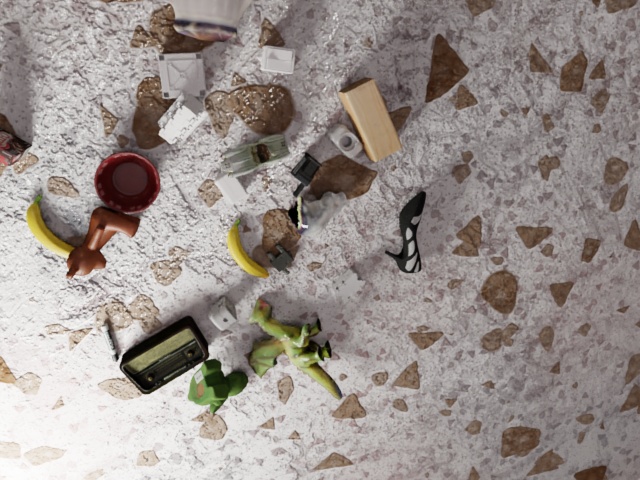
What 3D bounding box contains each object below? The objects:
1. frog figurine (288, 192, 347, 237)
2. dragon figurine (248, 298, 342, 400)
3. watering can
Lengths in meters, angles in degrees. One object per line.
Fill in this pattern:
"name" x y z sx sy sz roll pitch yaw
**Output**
"frog figurine" 0.004 -0.073 1.450 0.160 0.125 0.134 -4 141 -21
"dragon figurine" -0.097 0.355 1.573 0.242 0.124 0.405 -15 108 10
"watering can" -0.226 -0.595 1.247 0.348 0.105 0.221 3 106 -13
